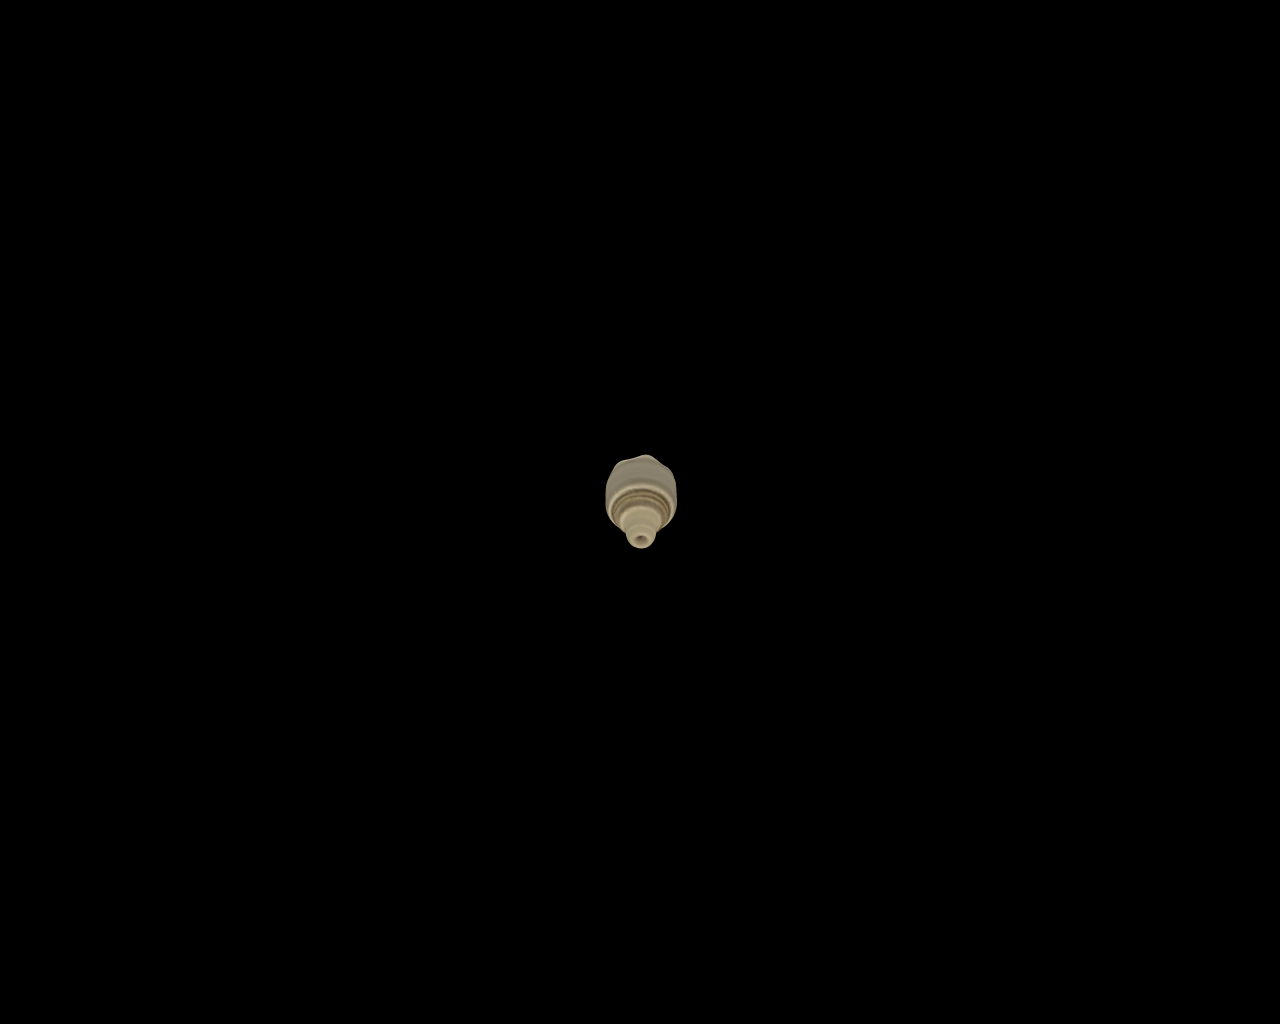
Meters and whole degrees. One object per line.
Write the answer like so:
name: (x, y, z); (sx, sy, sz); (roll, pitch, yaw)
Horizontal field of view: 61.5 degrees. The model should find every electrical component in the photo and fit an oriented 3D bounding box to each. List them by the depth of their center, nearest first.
electrical component: (0.001, -0.003, 0.650); (0.043, 0.043, 0.062); (0, 40, 0)
